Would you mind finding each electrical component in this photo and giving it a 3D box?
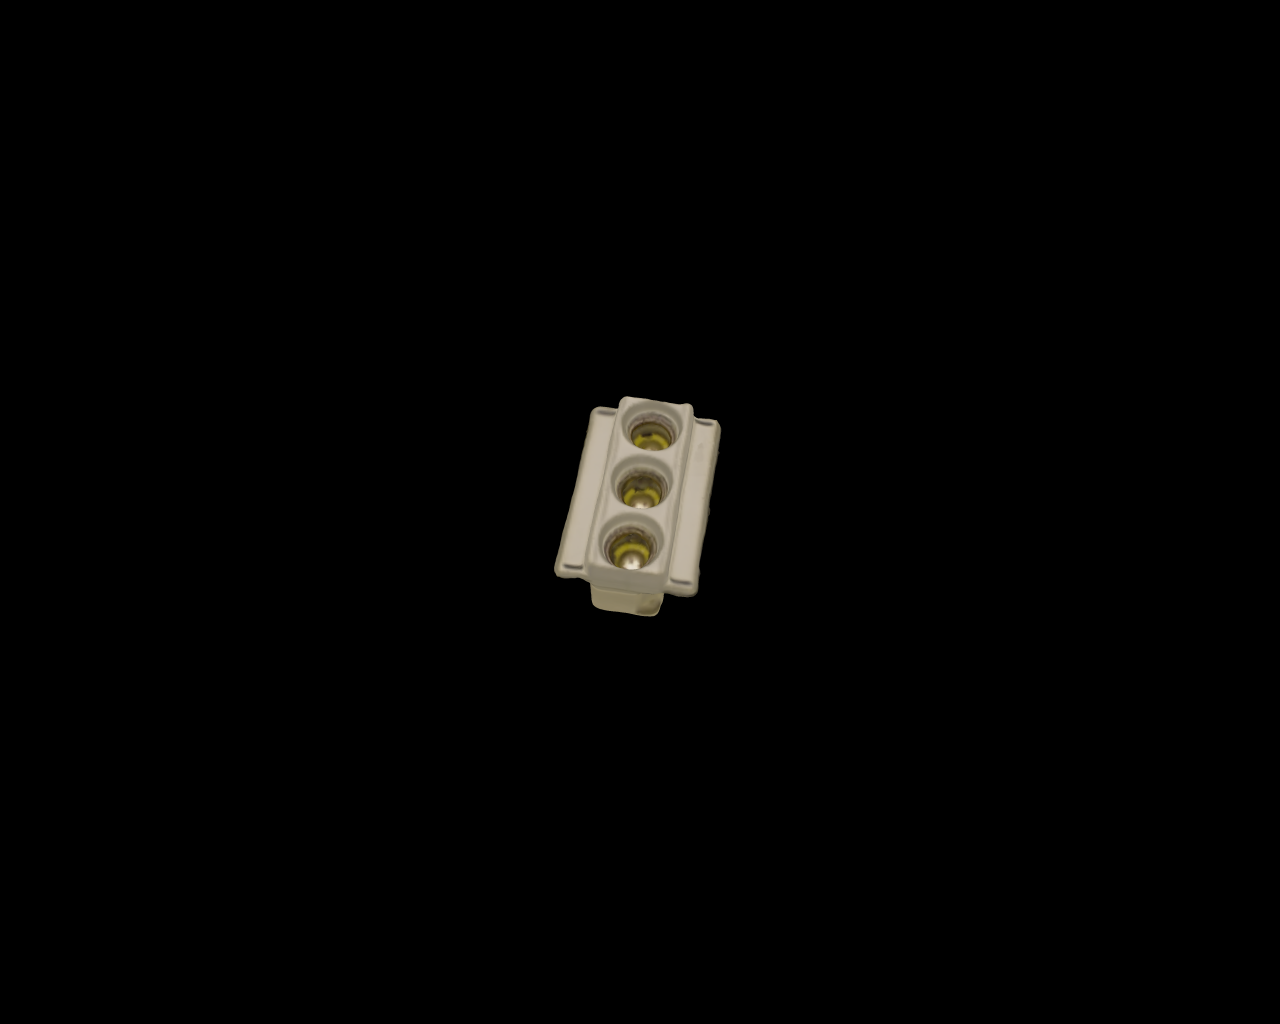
[{"bbox_3d":[0.001,-0.003,0.650,0.079,0.121,0.063,7,-32,5],"label":"electrical component"}]
